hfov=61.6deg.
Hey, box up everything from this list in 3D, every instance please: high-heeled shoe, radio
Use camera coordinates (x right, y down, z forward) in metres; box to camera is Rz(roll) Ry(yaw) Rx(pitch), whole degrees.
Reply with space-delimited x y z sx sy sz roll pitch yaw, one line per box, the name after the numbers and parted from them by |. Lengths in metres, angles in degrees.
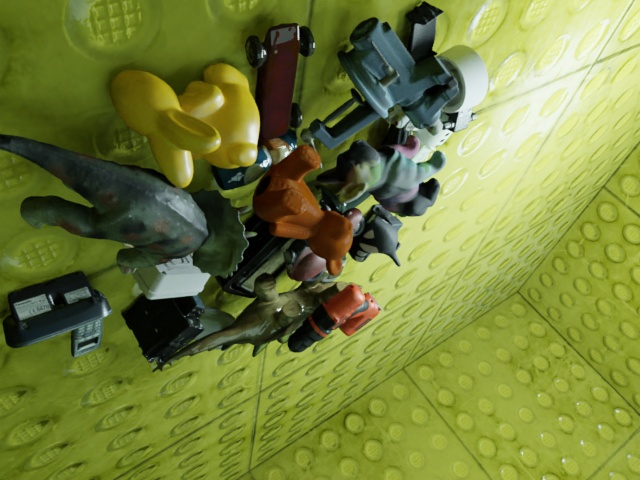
0.084 -0.021 1.127 0.086 0.249 0.145 -45 125 -11 | high-heeled shoe
-0.099 0.009 1.038 0.229 0.073 0.131 -45 154 11 | radio

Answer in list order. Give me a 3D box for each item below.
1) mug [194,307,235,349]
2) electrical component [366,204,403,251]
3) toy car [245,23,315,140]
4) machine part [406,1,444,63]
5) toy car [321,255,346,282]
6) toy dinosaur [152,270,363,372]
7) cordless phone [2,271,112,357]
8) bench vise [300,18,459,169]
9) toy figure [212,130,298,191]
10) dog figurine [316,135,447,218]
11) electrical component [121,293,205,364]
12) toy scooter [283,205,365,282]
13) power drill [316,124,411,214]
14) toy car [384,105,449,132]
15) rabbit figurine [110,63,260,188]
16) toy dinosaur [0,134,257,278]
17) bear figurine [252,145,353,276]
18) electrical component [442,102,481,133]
-0.248 0.188 1.138 0.109 0.081 0.107 -37 144 10 | mug
0.158 -0.023 1.278 0.048 0.119 0.074 -8 138 -47 | electrical component
-0.063 -0.217 0.746 0.089 0.053 0.202 -17 152 -18 | toy car
0.163 -0.323 0.892 0.084 0.039 0.138 -26 153 -16 | machine part
0.009 0.042 1.205 0.109 0.103 0.161 -12 145 -45 | toy car
-0.101 0.158 1.085 0.471 0.105 0.198 -11 147 -36 | toy dinosaur
-0.410 0.145 0.844 0.146 0.089 0.184 -21 154 -34 | cordless phone
0.081 -0.213 0.836 0.241 0.129 0.223 -34 139 19 | bench vise
-0.094 -0.128 0.846 0.154 0.058 0.064 -31 178 -21 | toy figure
0.104 -0.101 0.966 0.219 0.109 0.191 -19 138 -24 | dog figurine
-0.275 0.138 0.969 0.134 0.115 0.058 -41 159 3 | electrical component
-0.002 -0.003 0.979 0.184 0.075 0.135 -42 153 1 | toy scooter
0.093 -0.128 1.083 0.207 0.086 0.231 -39 155 -16 | power drill
0.193 -0.257 0.995 0.202 0.073 0.056 -24 154 -30 | toy car
-0.167 -0.140 0.651 0.173 0.162 0.122 16 135 -40 | rabbit figurine
-0.213 -0.035 0.667 0.192 0.131 0.404 -5 167 13 | toy dinosaur
-0.005 -0.035 0.835 0.195 0.120 0.132 35 148 -25 | bear figurine
0.262 -0.235 1.000 0.094 0.021 0.063 -23 136 -29 | electrical component
